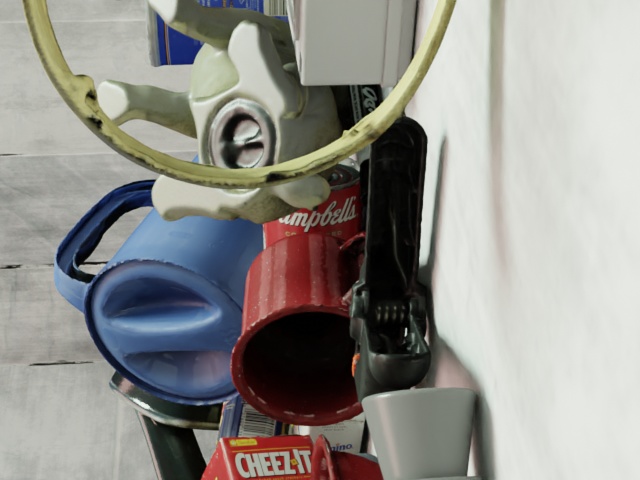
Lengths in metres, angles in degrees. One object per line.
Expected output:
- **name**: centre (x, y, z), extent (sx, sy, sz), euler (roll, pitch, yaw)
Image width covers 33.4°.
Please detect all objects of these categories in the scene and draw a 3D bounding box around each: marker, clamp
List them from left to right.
- **marker**: centre (0.027, -0.069, 0.615), extent (0.020, 0.020, 0.121), euler (97, 169, -57)
- **clamp**: centre (0.032, 0.039, 0.492), extent (0.171, 0.039, 0.120), euler (87, -170, -55)

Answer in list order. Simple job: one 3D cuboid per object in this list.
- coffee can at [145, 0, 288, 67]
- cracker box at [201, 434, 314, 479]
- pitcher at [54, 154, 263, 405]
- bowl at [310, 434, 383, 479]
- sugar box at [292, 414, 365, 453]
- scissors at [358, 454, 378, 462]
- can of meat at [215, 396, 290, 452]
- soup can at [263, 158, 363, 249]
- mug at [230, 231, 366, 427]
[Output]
- **coffee can**: centre (-0.054, -0.179, 0.773), extent (0.103, 0.140, 0.103), euler (178, 90, -84)
- **cracker box**: centre (-0.028, 0.252, 0.646), extent (0.164, 0.072, 0.214), euler (-63, 35, 40)
- **pitcher**: centre (-0.084, -0.003, 0.832), extent (0.149, 0.145, 0.242), euler (53, -147, -22)
- **bowl**: centre (0.029, 0.172, 0.499), extent (0.162, 0.055, 0.162), euler (178, 90, -84)
- **sugar box**: centre (0.004, 0.147, 0.796), extent (0.176, 0.048, 0.093), euler (99, 170, -46)
- **scissors**: centre (0.000, 0.150, 0.690), extent (0.202, 0.016, 0.096), euler (46, 130, 53)
- **can of meat**: centre (-0.053, 0.163, 0.844), extent (0.102, 0.057, 0.084), euler (95, -178, -53)
- **soup can**: centre (-0.005, 0.001, 0.707), extent (0.068, 0.068, 0.102), euler (-105, 13, -66)
- **mug**: centre (0.001, 0.041, 0.628), extent (0.117, 0.093, 0.081), euler (-53, 21, 30)
